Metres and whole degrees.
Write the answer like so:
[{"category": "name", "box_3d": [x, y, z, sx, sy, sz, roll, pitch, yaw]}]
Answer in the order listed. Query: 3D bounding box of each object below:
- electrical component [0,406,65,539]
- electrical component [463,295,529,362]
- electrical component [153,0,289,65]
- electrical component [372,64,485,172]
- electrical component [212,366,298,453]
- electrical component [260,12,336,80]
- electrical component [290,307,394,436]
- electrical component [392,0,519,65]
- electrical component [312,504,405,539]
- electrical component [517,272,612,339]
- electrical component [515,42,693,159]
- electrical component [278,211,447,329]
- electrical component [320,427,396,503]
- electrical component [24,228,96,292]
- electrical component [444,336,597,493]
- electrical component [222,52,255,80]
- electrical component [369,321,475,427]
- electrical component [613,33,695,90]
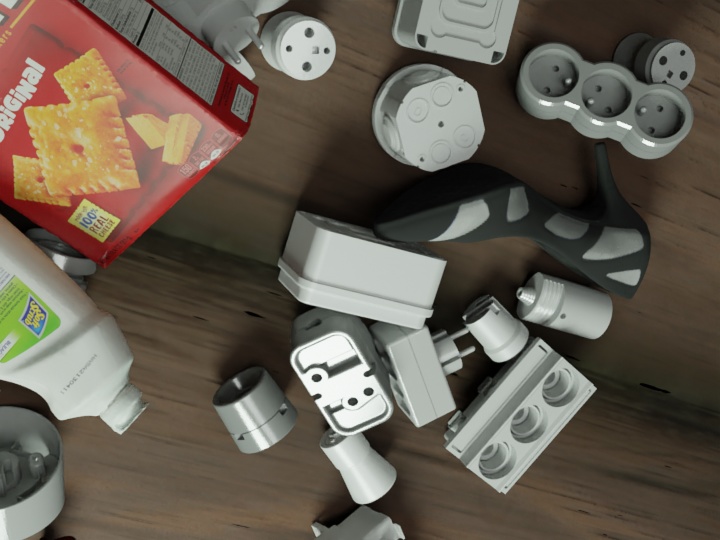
[{"category": "electrical component", "box_3d": [-0.266, 0.153, 0.790, 0.099, 0.099, 0.064, -9, 116, -16]}, {"category": "electrical component", "box_3d": [0.114, 0.049, 0.914, 0.040, 0.040, 0.046, -44, 110, -1]}, {"category": "electrical component", "box_3d": [-0.095, -0.174, 0.744, 0.138, 0.052, 0.073, -34, 72, -5]}, {"category": "electrical component", "box_3d": [0.054, -0.117, 0.832, 0.080, 0.051, 0.080, -6, 109, -17]}, {"category": "electrical component", "box_3d": [-0.085, 0.110, 0.859, 0.055, 0.055, 0.047, -33, 111, -6]}, {"category": "electrical component", "box_3d": [-0.045, -0.163, 0.781, 0.045, 0.055, 0.045, -6, 109, -17]}, {"category": "electrical component", "box_3d": [-0.015, 0.076, 0.860, 0.054, 0.059, 0.095, -25, 116, 10]}, {"category": "electrical component", "box_3d": [0.075, -0.216, 0.803, 0.078, 0.057, 0.113, 8, 105, -21]}, {"category": "electrical component", "box_3d": [0.013, 0.271, 0.938, 0.063, 0.079, 0.121, -35, 117, -29]}, {"category": "electrical component", "box_3d": [0.171, 0.029, 0.924, 0.081, 0.043, 0.043, 16, 102, -22]}, {"category": "electrical component", "box_3d": [0.191, -0.131, 0.863, 0.138, 0.073, 0.052, 22, 83, 5]}, {"category": "electrical component", "box_3d": [0.000, 0.000, 0.838, 0.113, 0.078, 0.057, 14, 100, -22]}, {"category": "electrical component", "box_3d": [-0.004, 0.159, 0.910, 0.044, 0.044, 0.065, -36, 110, -5]}, {"category": "electrical component", "box_3d": [-0.225, 0.006, 0.775, 0.078, 0.058, 0.057, 19, 103, -23]}, {"category": "electrical component", "box_3d": [0.134, 0.121, 0.931, 0.079, 0.063, 0.121, 40, 92, -26]}, {"category": "electrical component", "box_3d": [-0.104, -0.138, 0.779, 0.046, 0.040, 0.040, -43, 115, -7]}, {"category": "electrical component", "box_3d": [0.060, 0.073, 0.899, 0.076, 0.047, 0.083, -25, 113, -10]}, {"category": "electrical component", "box_3d": [0.240, -0.168, 0.876, 0.045, 0.055, 0.045, -6, 109, -18]}]
